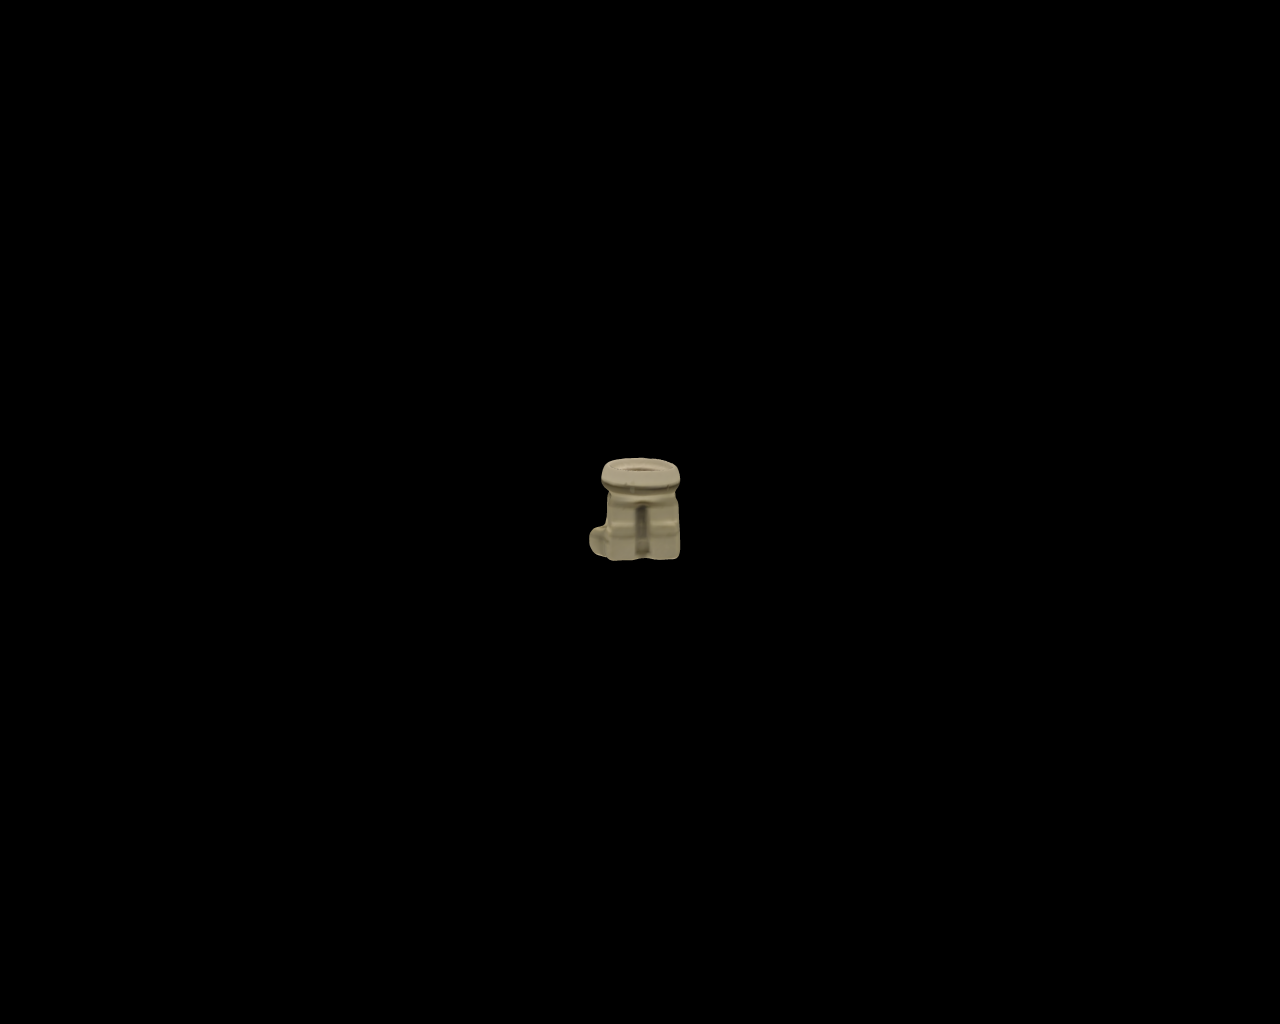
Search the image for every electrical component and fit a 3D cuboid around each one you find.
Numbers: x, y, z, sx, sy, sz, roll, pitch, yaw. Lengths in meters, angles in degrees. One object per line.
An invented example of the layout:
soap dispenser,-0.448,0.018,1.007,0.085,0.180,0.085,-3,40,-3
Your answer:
electrical component,0.001,-0.003,0.650,0.066,0.055,0.048,-1,16,-5
